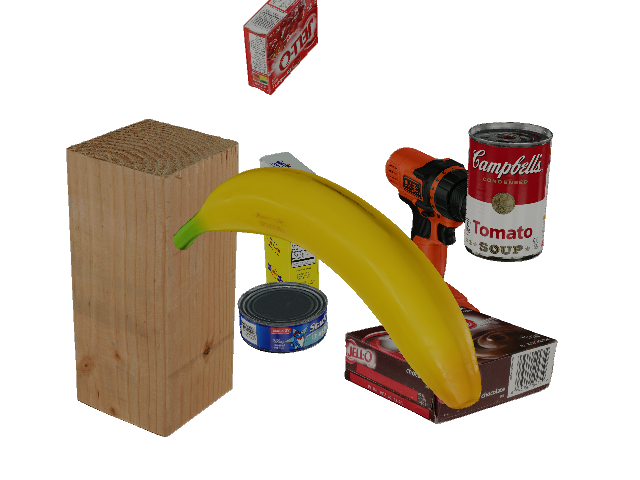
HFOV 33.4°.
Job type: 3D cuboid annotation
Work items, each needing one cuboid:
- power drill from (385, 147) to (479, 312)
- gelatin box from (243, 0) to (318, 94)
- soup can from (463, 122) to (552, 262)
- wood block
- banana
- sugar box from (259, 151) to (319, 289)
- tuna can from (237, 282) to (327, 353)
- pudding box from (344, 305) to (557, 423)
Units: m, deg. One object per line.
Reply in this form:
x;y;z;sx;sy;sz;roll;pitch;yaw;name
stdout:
0.133;0.008;1.106;0.057;0.188;0.185;-14;26;-22;power drill
-0.035;-0.193;1.001;0.030;0.089;0.073;26;-34;19;gelatin box
0.154;-0.041;0.886;0.068;0.102;0.068;0;21;0;soup can
-0.122;0.026;0.791;0.090;0.206;0.090;17;27;27;wood block
0.008;0.009;0.536;0.198;0.070;0.037;28;23;33;banana
-0.038;-0.009;1.281;0.048;0.176;0.093;-13;25;-19;sugar box
-0.036;0.073;1.021;0.086;0.034;0.086;-1;25;0;tuna can
0.086;0.079;0.708;0.113;0.039;0.090;-7;18;-38;pudding box
